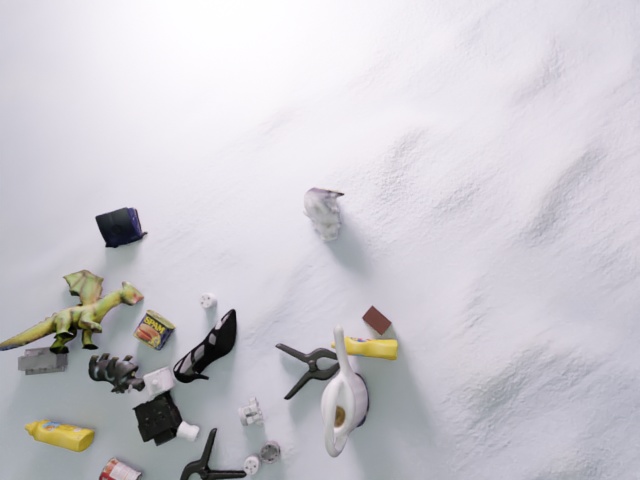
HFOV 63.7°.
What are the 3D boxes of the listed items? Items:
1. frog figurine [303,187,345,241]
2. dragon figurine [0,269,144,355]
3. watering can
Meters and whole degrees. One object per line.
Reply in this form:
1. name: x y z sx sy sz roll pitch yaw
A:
1. frog figurine: 0.005 -0.079 1.570 0.138 0.159 0.122 11 2 37
2. dragon figurine: -0.750 0.206 1.567 0.410 0.248 0.119 -4 -36 -4
3. watering can: 0.070 0.413 1.434 0.104 0.350 0.223 2 -9 22
